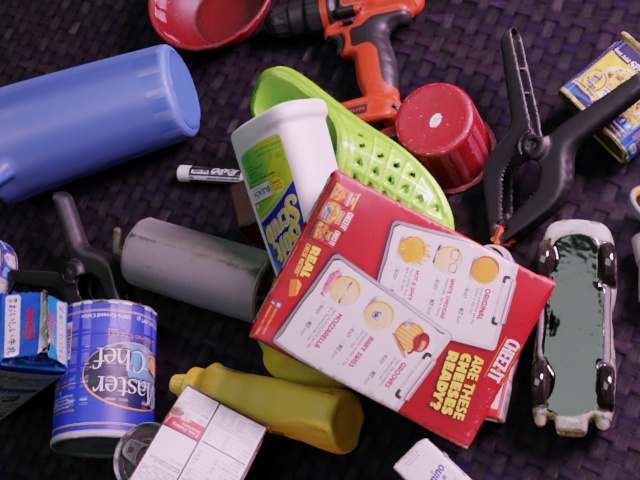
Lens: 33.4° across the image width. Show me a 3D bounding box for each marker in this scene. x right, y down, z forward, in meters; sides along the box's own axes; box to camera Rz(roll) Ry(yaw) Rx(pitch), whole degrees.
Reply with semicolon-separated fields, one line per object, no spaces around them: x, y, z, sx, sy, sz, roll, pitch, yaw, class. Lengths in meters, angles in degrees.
-0.101;-0.070;1.175;0.121;0.020;0.020;5;71;23;marker

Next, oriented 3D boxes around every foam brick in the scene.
-0.054;-0.029;1.107;0.051;0.078;0.053;-21;65;11;foam brick

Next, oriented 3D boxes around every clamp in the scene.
0.218;-0.090;1.011;0.165;0.036;0.210;19;96;40;clamp
-0.265;0.026;1.181;0.172;0.039;0.120;28;105;25;clamp

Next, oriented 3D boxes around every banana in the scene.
0.024;0.111;1.044;0.198;0.037;0.069;-8;69;18;banana

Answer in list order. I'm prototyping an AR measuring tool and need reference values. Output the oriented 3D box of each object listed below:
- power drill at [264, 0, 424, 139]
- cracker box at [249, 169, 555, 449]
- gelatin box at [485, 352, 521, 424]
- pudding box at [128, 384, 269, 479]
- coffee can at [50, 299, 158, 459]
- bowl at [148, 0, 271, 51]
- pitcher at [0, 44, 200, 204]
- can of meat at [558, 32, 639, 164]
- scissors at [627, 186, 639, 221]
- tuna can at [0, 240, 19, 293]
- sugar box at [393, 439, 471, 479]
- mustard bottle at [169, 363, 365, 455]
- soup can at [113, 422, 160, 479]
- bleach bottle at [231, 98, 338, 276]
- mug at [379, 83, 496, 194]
0.024;-0.193;1.154;0.185;0.057;0.187;-9;68;21;power drill
0.069;0.058;0.935;0.213;0.072;0.164;27;94;-2;cracker box
0.145;0.120;0.998;0.073;0.030;0.089;9;73;25;gelatin box
-0.109;0.198;0.954;0.090;0.039;0.113;28;58;2;pudding box
-0.218;0.143;1.087;0.103;0.102;0.140;-10;66;17;coffee can
-0.117;-0.279;1.244;0.162;0.055;0.162;-8;67;18;bowl
-0.264;-0.142;1.215;0.243;0.145;0.149;-16;77;11;pitcher
0.294;-0.135;1.028;0.084;0.057;0.102;-40;60;5;can of meat
0.379;-0.009;0.964;0.202;0.016;0.096;25;57;12;scissors
-0.395;0.035;1.238;0.086;0.033;0.086;-8;67;18;tuna can
0.146;0.248;0.911;0.048;0.093;0.176;-44;61;-1;sugar box
-0.059;0.156;1.024;0.192;0.096;0.058;9;75;24;mustard bottle
-0.145;0.219;1.028;0.069;0.102;0.068;-7;67;18;soup can
-0.007;0.001;1.007;0.103;0.067;0.251;-23;82;47;bleach bottle
0.111;-0.103;1.070;0.117;0.081;0.093;-4;68;20;mug
